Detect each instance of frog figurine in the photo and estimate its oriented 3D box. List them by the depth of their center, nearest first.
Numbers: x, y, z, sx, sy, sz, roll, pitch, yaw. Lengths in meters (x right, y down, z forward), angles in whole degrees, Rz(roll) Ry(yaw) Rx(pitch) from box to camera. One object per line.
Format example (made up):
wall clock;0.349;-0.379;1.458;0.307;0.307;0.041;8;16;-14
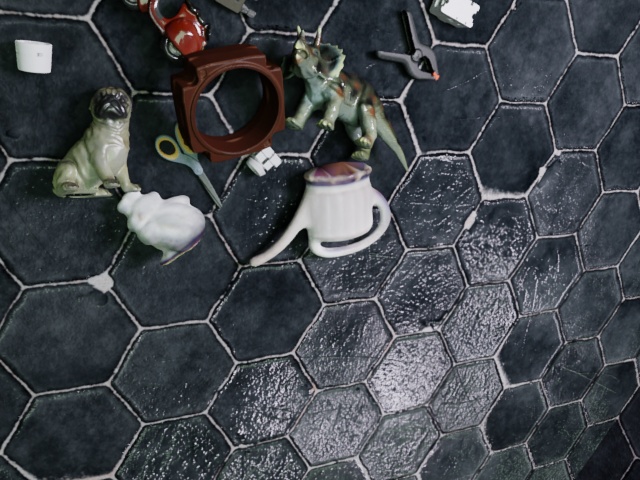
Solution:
frog figurine;-0.312;-0.046;1.025;0.157;0.122;0.140;56;50;-19

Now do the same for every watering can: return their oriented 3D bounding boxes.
watering can;0.004;-0.058;1.152;0.349;0.105;0.221;-12;112;-19
